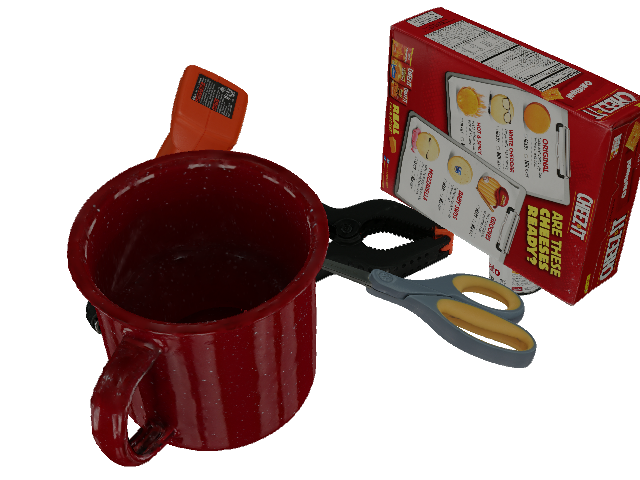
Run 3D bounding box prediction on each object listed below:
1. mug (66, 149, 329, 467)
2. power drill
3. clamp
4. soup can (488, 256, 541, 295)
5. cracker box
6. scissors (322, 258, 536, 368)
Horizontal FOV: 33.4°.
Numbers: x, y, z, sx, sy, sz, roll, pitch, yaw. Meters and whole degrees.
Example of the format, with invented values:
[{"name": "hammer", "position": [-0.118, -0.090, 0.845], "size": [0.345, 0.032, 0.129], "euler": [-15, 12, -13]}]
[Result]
[{"name": "mug", "position": [-0.047, 0.034, 0.398], "size": [0.093, 0.081, 0.117], "euler": [15, 47, 16]}, {"name": "power drill", "position": [-0.127, -0.034, 0.853], "size": [0.057, 0.188, 0.184], "euler": [26, 31, -16]}, {"name": "clamp", "position": [0.020, 0.008, 1.015], "size": [0.210, 0.164, 0.036], "euler": [5, -38, 7]}, {"name": "soup can", "position": [0.232, 0.004, 1.247], "size": [0.068, 0.102, 0.068], "euler": [-3, 30, 1]}, {"name": "cracker box", "position": [0.149, -0.073, 0.857], "size": [0.072, 0.164, 0.214], "euler": [-29, 47, -33]}, {"name": "scissors", "position": [0.055, 0.026, 0.719], "size": [0.202, 0.016, 0.096], "euler": [27, 29, 14]}]
